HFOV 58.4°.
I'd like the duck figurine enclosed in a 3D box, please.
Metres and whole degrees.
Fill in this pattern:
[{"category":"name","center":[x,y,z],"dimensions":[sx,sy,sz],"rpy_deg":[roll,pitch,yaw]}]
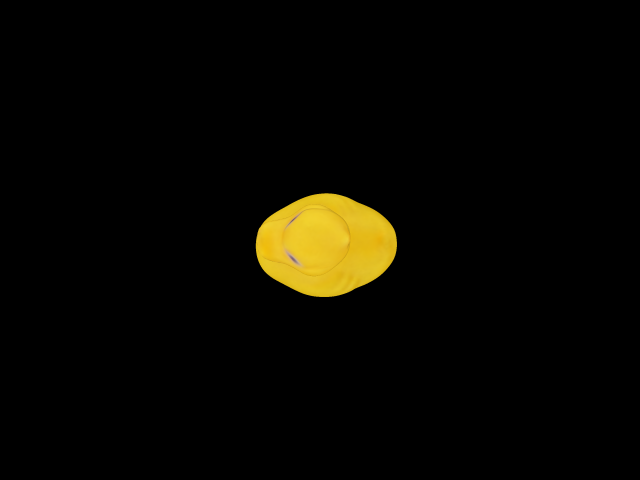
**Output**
[{"category":"duck figurine","center":[0.004,0.001,0.400],"dimensions":[0.104,0.086,0.077],"rpy_deg":[0,85,0]}]
